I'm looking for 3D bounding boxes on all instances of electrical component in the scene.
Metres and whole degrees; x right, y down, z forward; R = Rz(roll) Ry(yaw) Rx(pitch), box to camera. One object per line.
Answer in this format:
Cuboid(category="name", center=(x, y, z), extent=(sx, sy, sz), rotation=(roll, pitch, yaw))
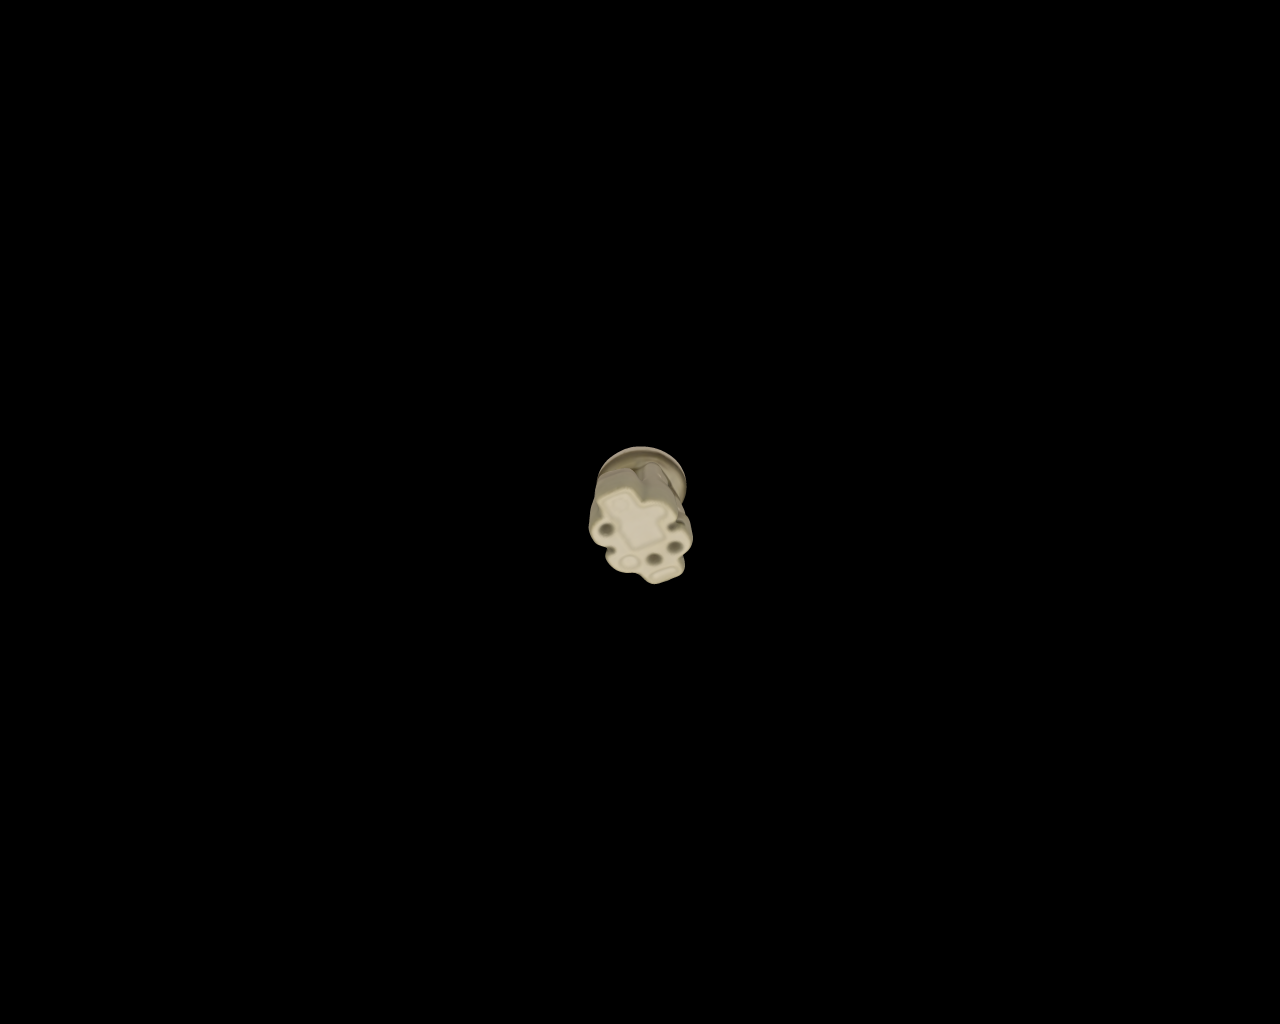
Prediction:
Cuboid(category="electrical component", center=(0.001, -0.003, 0.650), extent=(0.058, 0.078, 0.057), rotation=(-21, 36, 16))
